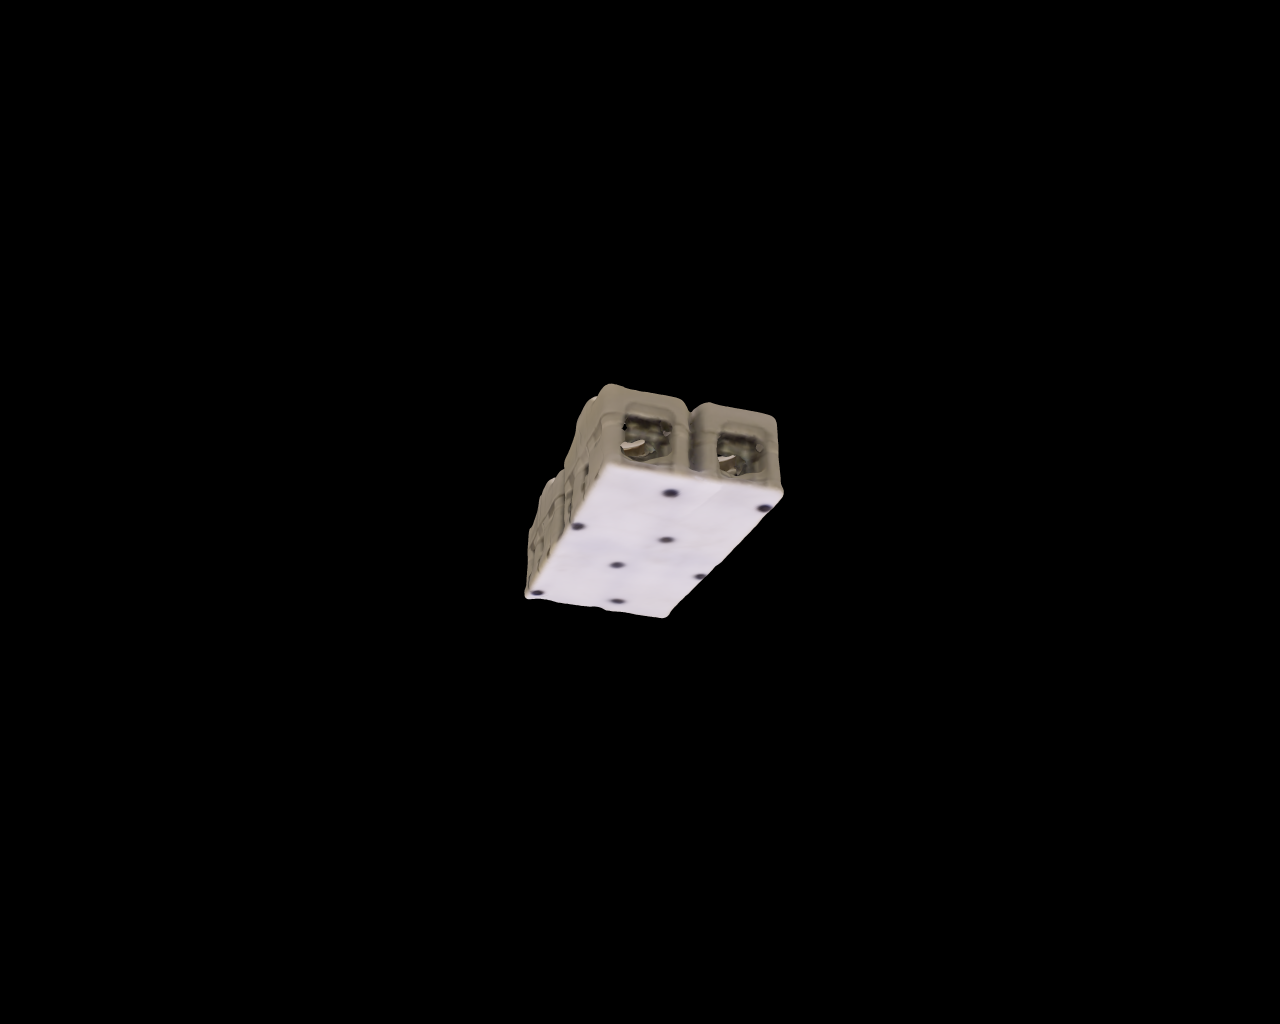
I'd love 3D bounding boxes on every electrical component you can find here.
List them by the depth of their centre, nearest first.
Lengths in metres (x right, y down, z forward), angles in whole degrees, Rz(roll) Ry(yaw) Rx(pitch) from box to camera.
[{"bbox_3d":[0.001,-0.003,0.650,0.105,0.060,0.186,9,-30,-17],"label":"electrical component"}]
